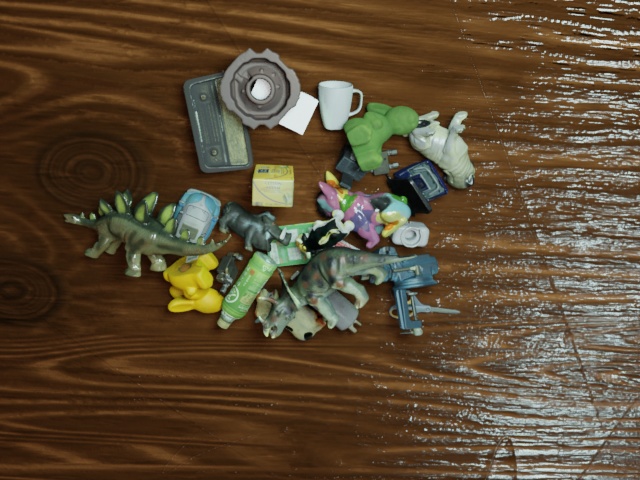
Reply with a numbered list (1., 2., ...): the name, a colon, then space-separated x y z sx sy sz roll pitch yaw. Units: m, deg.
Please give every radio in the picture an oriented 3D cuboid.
1. radio: -0.241 -0.280 1.288 0.131 0.073 0.229 -9 107 -2

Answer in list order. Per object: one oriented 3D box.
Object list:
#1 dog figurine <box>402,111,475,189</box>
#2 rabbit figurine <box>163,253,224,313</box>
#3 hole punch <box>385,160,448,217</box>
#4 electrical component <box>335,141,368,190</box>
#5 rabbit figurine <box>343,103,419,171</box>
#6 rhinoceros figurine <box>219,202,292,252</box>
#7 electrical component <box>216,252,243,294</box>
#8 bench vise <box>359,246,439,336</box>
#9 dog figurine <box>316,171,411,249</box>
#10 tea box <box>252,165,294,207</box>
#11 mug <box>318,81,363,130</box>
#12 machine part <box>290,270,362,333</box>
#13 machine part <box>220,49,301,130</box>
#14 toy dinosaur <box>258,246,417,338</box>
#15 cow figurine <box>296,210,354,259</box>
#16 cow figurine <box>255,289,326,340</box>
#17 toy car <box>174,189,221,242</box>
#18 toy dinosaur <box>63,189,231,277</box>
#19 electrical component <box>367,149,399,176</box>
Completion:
1. dog figurine: 0.297 -0.210 1.343 0.173 0.121 0.190 9 131 28
2. rabbit figurine: -0.322 0.133 1.402 0.162 0.122 0.173 -25 127 6
3. hole punch: 0.246 -0.133 1.355 0.092 0.116 0.142 -47 112 -17
4. electrical component: 0.078 -0.181 1.318 0.075 0.119 0.047 29 135 -10
5. rabbit figurine: 0.150 -0.259 1.273 0.170 0.159 0.121 -22 120 8
6. rhinoceros figurine: -0.165 -0.030 1.371 0.190 0.073 0.112 27 91 0
7. electrical component: -0.235 0.079 1.396 0.045 0.102 0.078 2 130 20
8. bench vise: 0.216 0.133 1.409 0.223 0.129 0.240 -5 82 -26
9. dog figurine: 0.097 -0.095 1.347 0.219 0.108 0.191 44 124 -11
10. tea box: -0.112 -0.133 1.295 0.098 0.170 0.068 2 110 -6
11. mug: 0.046 -0.323 1.297 0.109 0.081 0.107 -5 121 -18
12. machine part: 0.021 0.164 1.449 0.243 0.079 0.079 42 101 -14
13. machine part: -0.135 -0.340 1.214 0.179 0.056 0.179 -2 108 -6
14. toy dinosaur: 0.022 0.090 1.301 0.405 0.131 0.192 -41 101 21
15. cow figurine: -0.002 -0.002 1.329 0.167 0.098 0.068 -30 105 34
16. cow figurine: -0.092 0.200 1.454 0.195 0.085 0.127 40 95 -15
17. toy car: -0.322 -0.041 1.348 0.109 0.103 0.161 26 103 -10
18. toy dinosaur: -0.427 -0.014 1.298 0.472 0.105 0.198 16 110 15
19. electrical component: 0.153 -0.199 1.368 0.094 0.021 0.063 -10 108 0
